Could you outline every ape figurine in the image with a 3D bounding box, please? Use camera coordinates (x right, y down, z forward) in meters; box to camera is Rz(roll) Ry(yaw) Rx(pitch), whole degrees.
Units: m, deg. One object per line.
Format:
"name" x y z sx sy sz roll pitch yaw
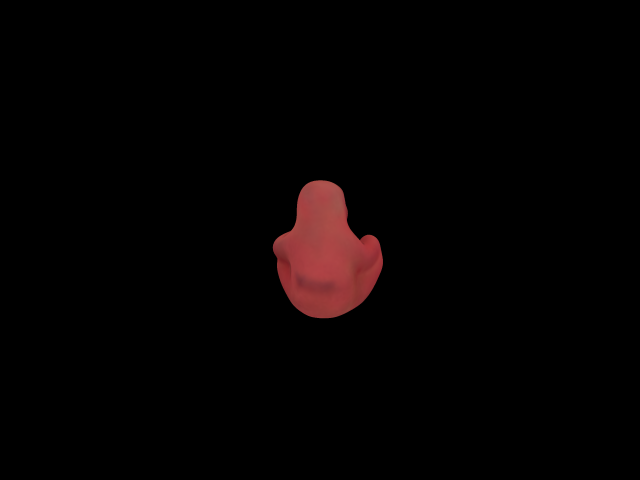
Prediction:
"ape figurine" 0.004 0.001 0.400 0.077 0.092 0.076 9 30 17
